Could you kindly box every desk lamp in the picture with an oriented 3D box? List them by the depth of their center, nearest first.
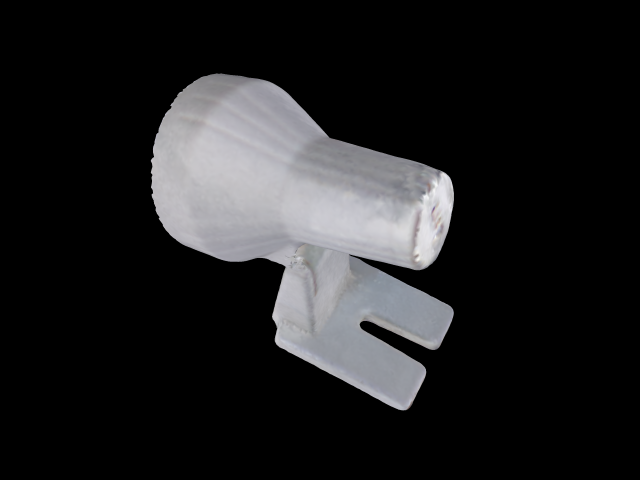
[{"bbox_3d":[0.004,0.001,0.400,0.203,0.214,0.118,25,63,14],"label":"desk lamp"}]
